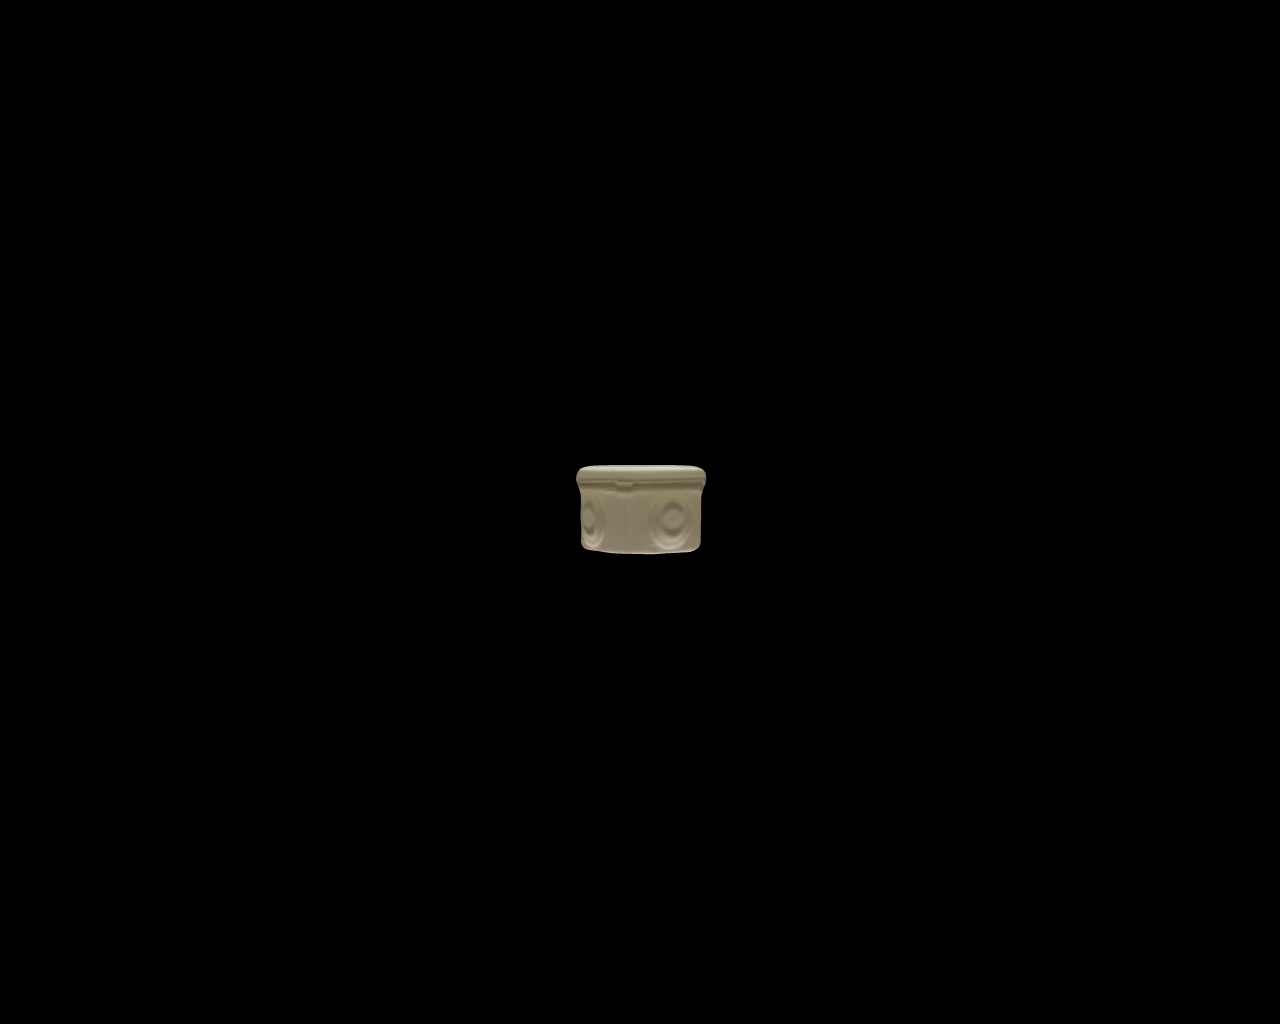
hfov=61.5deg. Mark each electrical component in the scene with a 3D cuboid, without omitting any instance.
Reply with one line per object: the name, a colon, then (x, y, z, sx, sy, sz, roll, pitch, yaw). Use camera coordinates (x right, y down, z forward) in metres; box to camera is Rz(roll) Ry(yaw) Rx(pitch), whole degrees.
electrical component: (0.001, -0.003, 0.650, 0.080, 0.051, 0.080, 0, 3, 0)
